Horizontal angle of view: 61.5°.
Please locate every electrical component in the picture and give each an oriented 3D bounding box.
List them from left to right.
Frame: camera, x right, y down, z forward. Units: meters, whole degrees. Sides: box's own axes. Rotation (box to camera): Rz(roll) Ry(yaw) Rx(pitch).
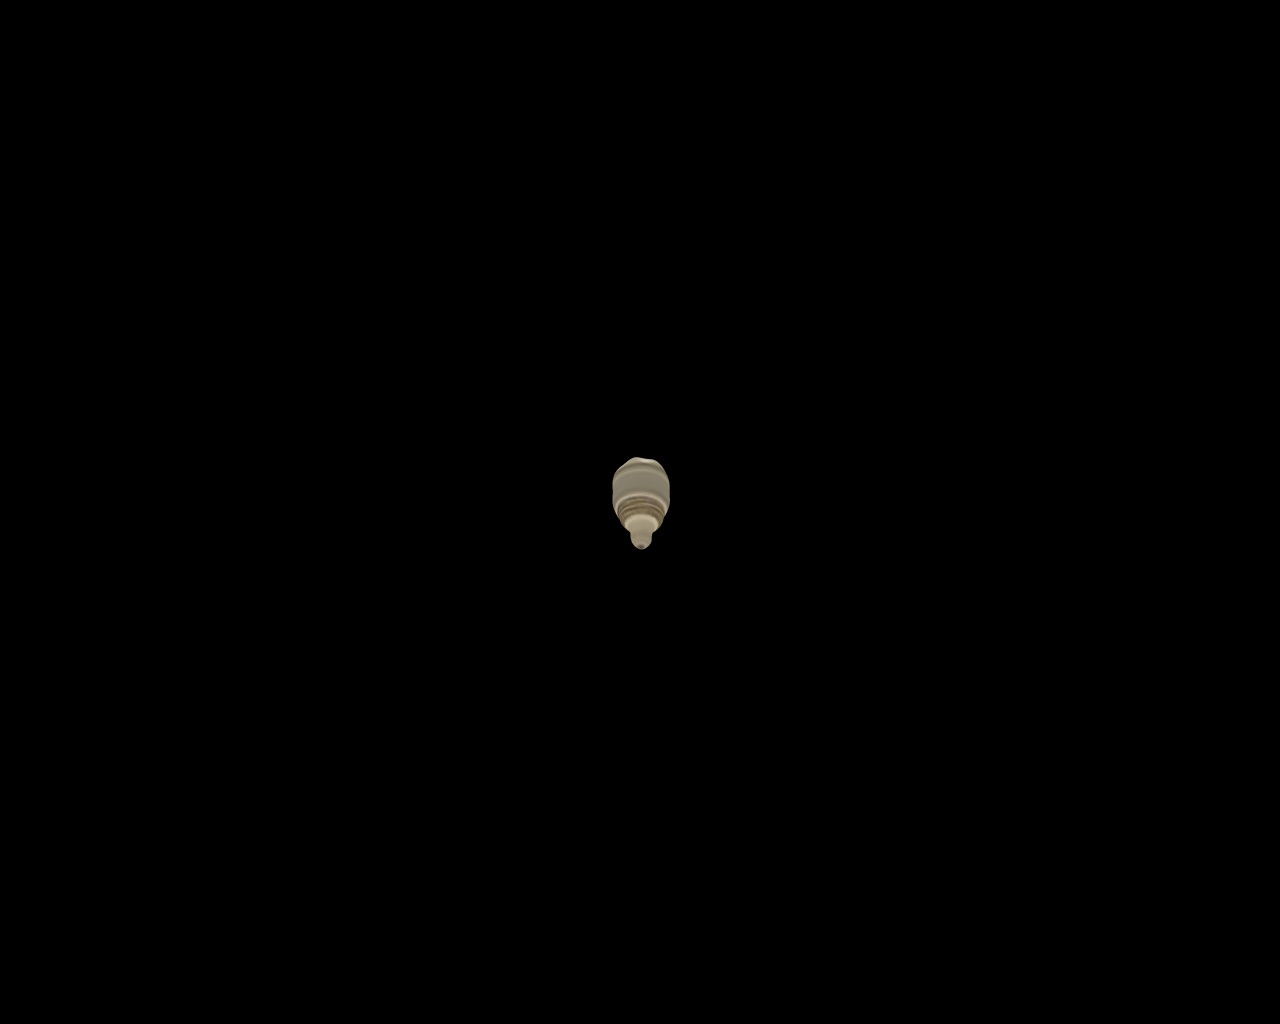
[{"bbox_3d":[0.001,-0.003,0.650,0.035,0.061,0.035,0,-39,0],"label":"electrical component"}]
